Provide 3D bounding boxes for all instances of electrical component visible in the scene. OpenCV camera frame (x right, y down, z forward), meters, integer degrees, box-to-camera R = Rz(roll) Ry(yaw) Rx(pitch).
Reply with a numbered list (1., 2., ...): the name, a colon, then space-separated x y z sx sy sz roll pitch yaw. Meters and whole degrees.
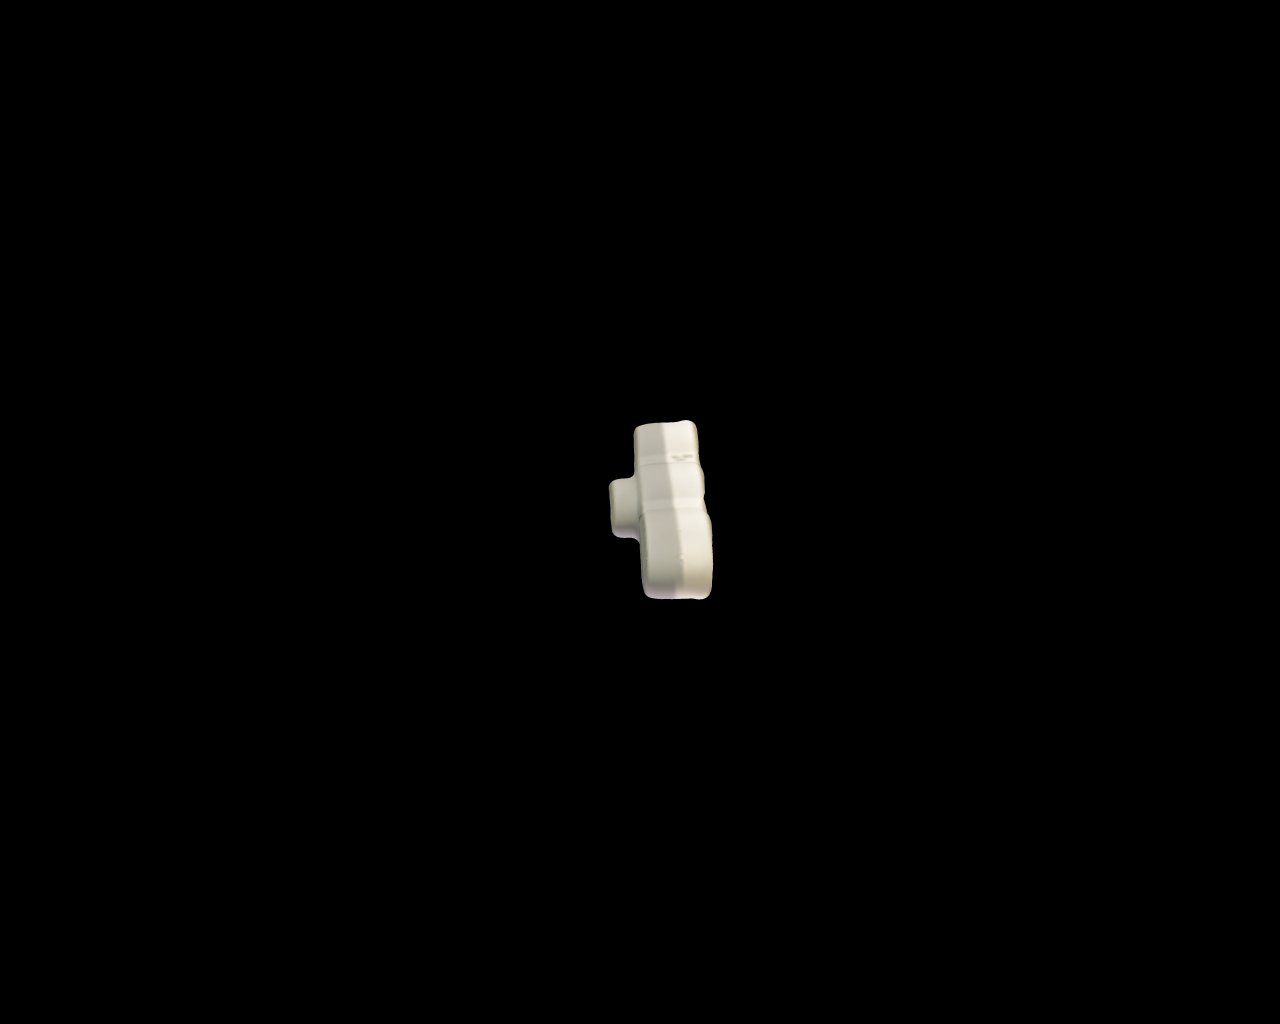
1. electrical component: 0.001 -0.003 0.650 0.074 0.052 0.138 -2 40 -2
